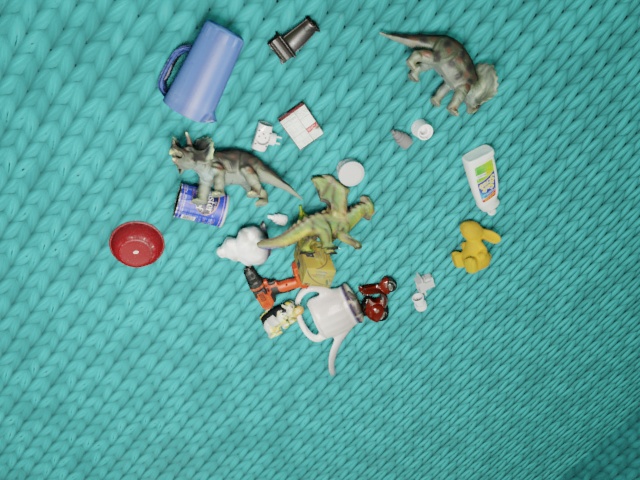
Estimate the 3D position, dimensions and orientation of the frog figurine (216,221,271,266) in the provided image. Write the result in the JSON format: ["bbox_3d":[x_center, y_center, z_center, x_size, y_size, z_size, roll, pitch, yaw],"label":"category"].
[{"bbox_3d":[-0.236,0.023,1.588,0.160,0.125,0.134,-14,141,-20],"label":"frog figurine"}]

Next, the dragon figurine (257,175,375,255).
[{"bbox_3d":[0.005,-0.079,1.579,0.410,0.121,0.245,4,79,-28],"label":"dragon figurine"}]

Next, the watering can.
[{"bbox_3d":[0.052,0.295,1.800,0.224,0.105,0.344,-25,104,2],"label":"watering can"}]
